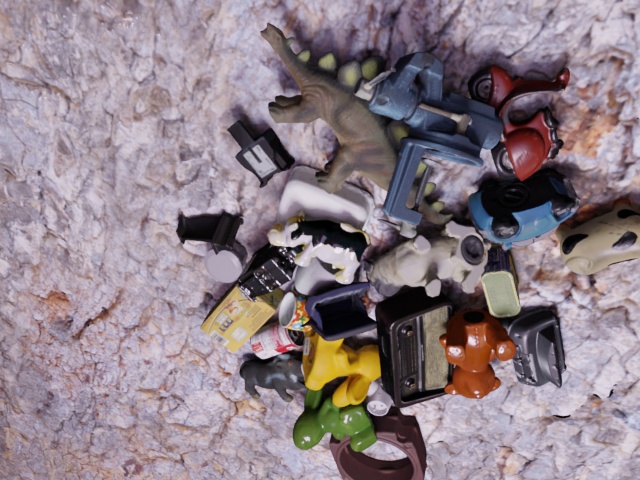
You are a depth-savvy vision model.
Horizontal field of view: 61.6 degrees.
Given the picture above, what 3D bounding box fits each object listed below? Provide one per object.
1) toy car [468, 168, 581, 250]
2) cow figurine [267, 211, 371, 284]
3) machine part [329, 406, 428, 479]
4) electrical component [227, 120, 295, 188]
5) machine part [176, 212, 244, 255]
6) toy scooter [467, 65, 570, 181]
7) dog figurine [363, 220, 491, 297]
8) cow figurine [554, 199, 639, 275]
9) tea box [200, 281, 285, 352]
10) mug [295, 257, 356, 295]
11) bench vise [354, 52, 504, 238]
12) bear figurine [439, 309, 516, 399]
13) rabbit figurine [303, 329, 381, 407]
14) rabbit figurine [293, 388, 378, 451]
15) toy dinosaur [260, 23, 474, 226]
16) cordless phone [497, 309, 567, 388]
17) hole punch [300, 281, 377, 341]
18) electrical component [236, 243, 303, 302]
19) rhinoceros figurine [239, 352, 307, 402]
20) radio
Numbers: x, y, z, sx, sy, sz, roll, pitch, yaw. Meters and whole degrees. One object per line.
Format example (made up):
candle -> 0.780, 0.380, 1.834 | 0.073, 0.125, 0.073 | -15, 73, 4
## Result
toy car -> 0.326, -0.042, 0.864 | 0.162, 0.109, 0.102 | -16, 138, 11
cow figurine -> -0.003, -0.002, 0.914 | 0.167, 0.068, 0.098 | 24, 121, -2
machine part -> 0.134, 0.483, 1.232 | 0.201, 0.087, 0.201 | -8, 116, 20
electrical component -> -0.109, -0.157, 0.937 | 0.075, 0.048, 0.119 | -33, 107, 29
machine part -> -0.219, -0.015, 1.043 | 0.139, 0.084, 0.039 | 6, 158, 25
toy scooter -> 0.309, -0.181, 0.794 | 0.135, 0.075, 0.183 | -17, 110, 22
dog figurine -> 0.186, 0.037, 0.953 | 0.172, 0.190, 0.121 | -3, 85, -21
cow figurine -> 0.470, -0.003, 0.823 | 0.195, 0.127, 0.085 | -23, 115, 29
tea box -> -0.164, 0.147, 1.122 | 0.098, 0.068, 0.169 | 39, 121, -10
mug -> 0.007, 0.061, 1.027 | 0.109, 0.081, 0.107 | 13, 142, -35
bench vise -> 0.135, -0.125, 0.743 | 0.223, 0.129, 0.240 | 13, 98, -26
bear figurine -> 0.277, 0.227, 0.964 | 0.120, 0.132, 0.195 | -3, 115, 7
rabbit figurine -> 0.058, 0.248, 1.078 | 0.173, 0.162, 0.122 | 10, 154, -22
rabbit figurine -> 0.015, 0.376, 1.152 | 0.170, 0.159, 0.121 | -22, 127, 1
toy dinosaur -> 0.078, -0.156, 0.855 | 0.199, 0.105, 0.470 | -30, 120, 24
cordless phone -> 0.361, 0.206, 1.019 | 0.184, 0.089, 0.146 | -4, 118, 31
hole punch -> 0.035, 0.122, 1.005 | 0.142, 0.116, 0.092 | -16, 102, -18
electrical component -> -0.083, 0.042, 1.010 | 0.134, 0.115, 0.058 | -33, 109, 31
rhinoceros figurine -> -0.085, 0.293, 1.192 | 0.190, 0.073, 0.112 | -8, 107, 22
radio -> 0.183, 0.207, 1.029 | 0.131, 0.073, 0.229 | -15, 119, -13
